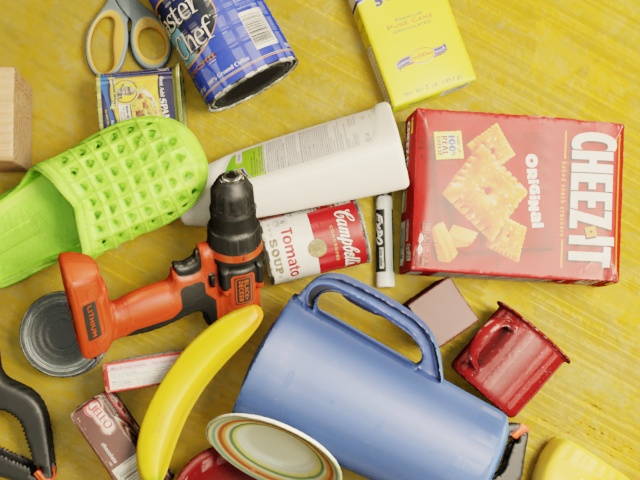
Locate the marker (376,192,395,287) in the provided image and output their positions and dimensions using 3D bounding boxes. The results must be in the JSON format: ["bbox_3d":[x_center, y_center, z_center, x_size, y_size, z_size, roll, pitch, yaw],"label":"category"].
[{"bbox_3d":[0.066,-0.012,1.087,0.020,0.020,0.121,0,85,-4],"label":"marker"}]

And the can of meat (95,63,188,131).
[{"bbox_3d":[-0.175,-0.119,1.060,0.084,0.057,0.102,-6,85,-2],"label":"can of meat"}]

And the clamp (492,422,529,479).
[{"bbox_3d":[0.136,0.239,1.062,0.120,0.039,0.171,38,79,-5],"label":"clamp"}]

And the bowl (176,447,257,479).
[{"bbox_3d":[-0.070,0.276,1.015,0.162,0.055,0.162,10,50,-12],"label":"bowl"}]

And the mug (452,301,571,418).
[{"bbox_3d":[0.179,0.115,1.041,0.081,0.117,0.093,-49,52,-1],"label":"mug"}]

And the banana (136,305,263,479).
[{"bbox_3d":[-0.118,0.141,0.968,0.070,0.037,0.197,19,77,32],"label":"banana"}]

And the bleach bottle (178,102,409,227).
[{"bbox_3d":[-0.043,-0.065,1.054,0.251,0.102,0.068,-13,121,4],"label":"bleach bottle"}]

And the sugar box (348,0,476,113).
[{"bbox_3d":[0.086,-0.228,1.093,0.093,0.048,0.176,-20,88,-5],"label":"sugar box"}]

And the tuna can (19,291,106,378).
[{"bbox_3d":[-0.250,0.092,1.048,0.086,0.034,0.086,0,85,-4],"label":"tuna can"}]

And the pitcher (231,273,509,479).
[{"bbox_3d":[0.053,0.150,1.000,0.243,0.149,0.145,26,57,4],"label":"pitcher"}]

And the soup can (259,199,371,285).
[{"bbox_3d":[-0.007,0.001,1.056,0.102,0.068,0.068,-13,86,-4],"label":"soup can"}]

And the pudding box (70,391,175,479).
[{"bbox_3d":[-0.186,0.197,1.017,0.039,0.090,0.113,-33,89,-4],"label":"pudding box"}]

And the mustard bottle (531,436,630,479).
[{"bbox_3d":[0.224,0.297,1.053,0.096,0.058,0.191,34,84,-10],"label":"mustard bottle"}]

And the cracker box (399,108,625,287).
[{"bbox_3d":[0.191,-0.041,1.072,0.213,0.072,0.164,4,85,-4],"label":"cracker box"}]

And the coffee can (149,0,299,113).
[{"bbox_3d":[-0.098,-0.212,1.049,0.102,0.103,0.140,-29,88,-6],"label":"coffee can"}]

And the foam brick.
[{"bbox_3d":[0.116,0.072,1.054,0.051,0.078,0.053,-33,88,-5],"label":"foam brick"}]

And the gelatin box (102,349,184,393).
[{"bbox_3d":[-0.162,0.126,1.032,0.089,0.073,0.030,-9,87,-5],"label":"gelatin box"}]

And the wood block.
[{"bbox_3d":[-0.389,-0.115,1.027,0.206,0.091,0.090,0,86,-4],"label":"wood block"}]

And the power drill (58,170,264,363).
[{"bbox_3d":[-0.142,0.030,0.990,0.187,0.057,0.184,-13,128,-16],"label":"power drill"}]

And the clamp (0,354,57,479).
[{"bbox_3d":[-0.323,0.149,1.033,0.210,0.036,0.164,43,93,-2],"label":"clamp"}]

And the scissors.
[{"bbox_3d":[-0.186,-0.258,1.091,0.096,0.016,0.202,12,85,-4],"label":"scissors"}]
